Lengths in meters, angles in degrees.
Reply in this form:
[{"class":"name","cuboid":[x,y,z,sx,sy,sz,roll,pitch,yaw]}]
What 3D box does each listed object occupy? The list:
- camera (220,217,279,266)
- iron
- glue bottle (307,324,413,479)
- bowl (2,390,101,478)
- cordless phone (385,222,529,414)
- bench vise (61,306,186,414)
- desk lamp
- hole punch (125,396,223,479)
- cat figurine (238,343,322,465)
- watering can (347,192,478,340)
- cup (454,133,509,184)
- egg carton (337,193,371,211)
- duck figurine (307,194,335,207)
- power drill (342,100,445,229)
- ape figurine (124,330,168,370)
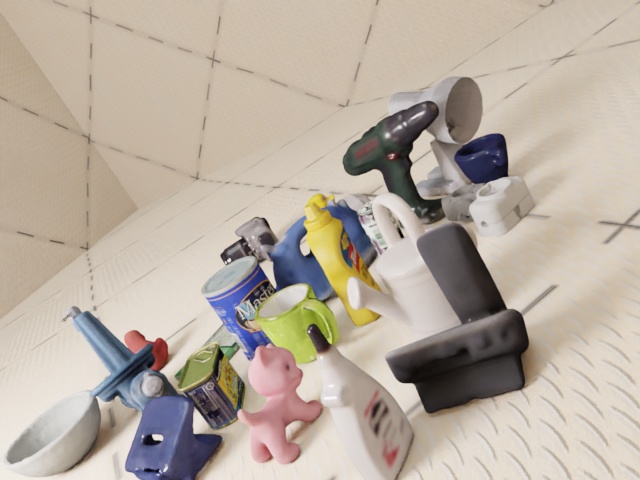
[{"class":"camera","cuboid":[-0.171,0.011,1.354,0.137,0.101,0.143,-32,18,-6]},{"class":"iron","cuboid":[0.009,0.004,1.027,0.259,0.142,0.118,-42,21,-31]},{"class":"glue bottle","cuboid":[0.032,0.151,0.552,0.037,0.173,0.078,-17,22,35]},{"class":"bowl","cuboid":[-0.425,0.332,0.946,0.167,0.075,0.167,-27,18,10]},{"class":"cordless phone","cuboid":[0.123,0.074,0.592,0.147,0.185,0.094,-25,19,16]},{"class":"bench vise","cuboid":[-0.300,0.187,0.898,0.206,0.220,0.122,-16,23,38]},{"class":"desk lamp","cuboid":[0.229,-0.200,1.106,0.118,0.214,0.202,-41,21,-28]},{"class":"hole punch","cuboid":[-0.199,0.265,0.742,0.108,0.091,0.101,-16,23,38]},{"class":"cat figurine","cuboid":[-0.059,0.185,0.693,0.067,0.118,0.128,-18,22,33]},{"class":"watering can","cuboid":[0.115,0.032,0.702,0.173,0.194,0.100,-42,21,-31]},{"class":"cup","cuboid":[0.298,-0.124,0.990,0.092,0.095,0.117,-33,18,-6]},{"class":"egg carton","cuboid":[0.048,-0.038,1.193,0.150,0.069,0.107,-32,18,-3]},{"class":"duck figurine","cuboid":[0.002,-0.062,1.300,0.104,0.086,0.077,-32,18,-5]},{"class":"power drill","cuboid":[0.155,-0.131,1.046,0.228,0.209,0.076,-12,26,44]},{"class":"ape figurine","cuboid":[-0.341,0.211,1.106,0.077,0.092,0.076,-28,18,7]}]
